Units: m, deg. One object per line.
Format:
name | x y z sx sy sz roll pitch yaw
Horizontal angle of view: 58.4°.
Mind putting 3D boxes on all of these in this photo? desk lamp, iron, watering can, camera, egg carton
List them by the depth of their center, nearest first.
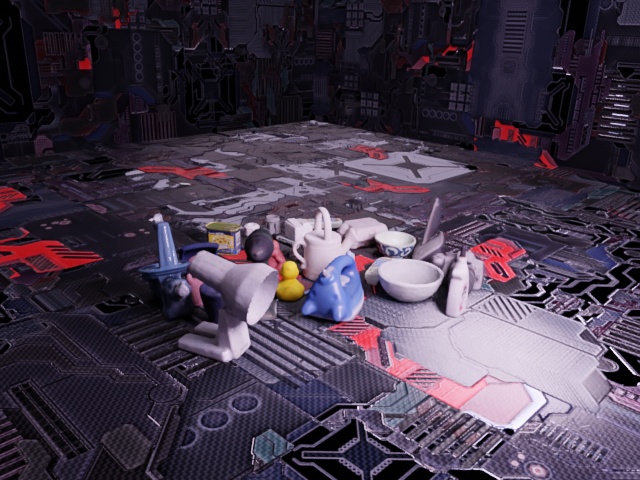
desk lamp | -0.187 0.132 1.155 0.202 0.214 0.118 10 22 21
iron | 0.048 0.096 1.376 0.118 0.141 0.259 9 22 19
camera | 0.351 0.086 1.486 0.143 0.101 0.137 8 21 17
watering can | 0.013 0.005 1.541 0.173 0.194 0.100 -14 26 -36
egg carton | 0.136 -0.022 1.801 0.151 0.069 0.107 -9 23 -27

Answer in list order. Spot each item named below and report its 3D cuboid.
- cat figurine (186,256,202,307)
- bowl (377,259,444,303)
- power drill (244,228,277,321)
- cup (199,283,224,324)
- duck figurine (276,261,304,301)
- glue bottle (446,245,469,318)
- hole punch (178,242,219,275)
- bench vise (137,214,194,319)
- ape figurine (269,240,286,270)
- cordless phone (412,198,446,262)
cat figurine | -0.302 0.085 1.409 0.067 0.118 0.128 5 21 8
bowl | 0.225 0.111 1.445 0.167 0.075 0.167 2 21 0
power drill | -0.138 0.074 1.322 0.075 0.208 0.229 0 21 -5
cup | -0.211 0.143 1.292 0.118 0.095 0.091 -6 22 -19
duck figurine | -0.077 0.098 1.438 0.077 0.086 0.104 0 21 -5
glue bottle | 0.331 0.094 1.361 0.037 0.173 0.078 12 23 26
hole punch | -0.335 0.038 1.569 0.109 0.091 0.100 -7 22 -22
bench vise | -0.342 0.057 1.333 0.206 0.220 0.122 18 26 37
ape figurine | -0.131 0.045 1.566 0.077 0.092 0.076 8 21 15
cordless phone | 0.318 -0.019 1.644 0.094 0.185 0.147 4 21 7
